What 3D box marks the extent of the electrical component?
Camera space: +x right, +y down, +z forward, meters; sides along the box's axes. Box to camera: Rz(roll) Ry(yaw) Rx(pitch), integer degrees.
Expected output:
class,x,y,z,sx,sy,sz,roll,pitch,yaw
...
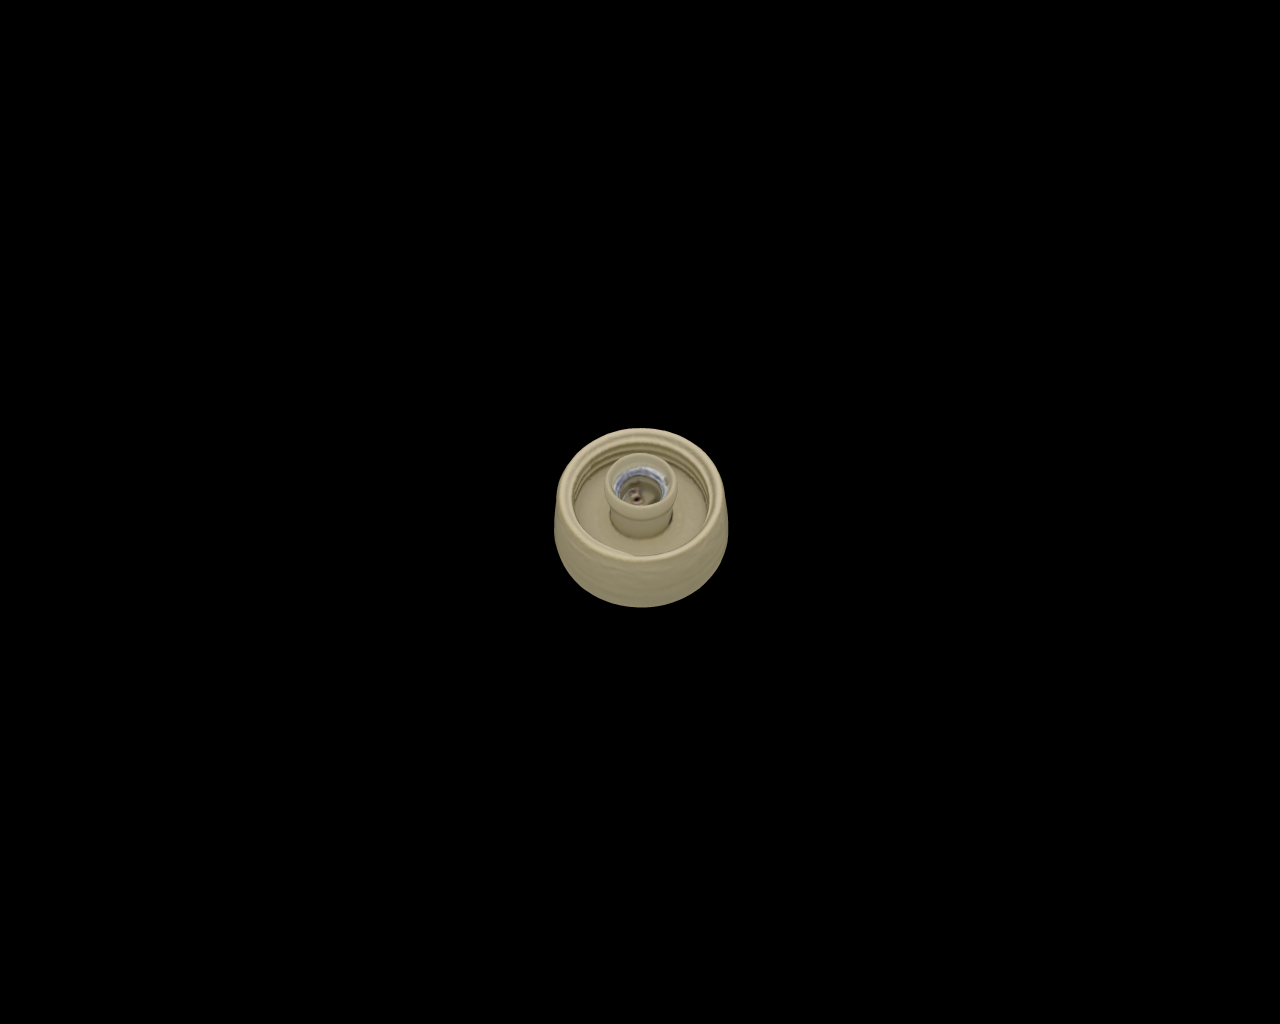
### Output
class,x,y,z,sx,sy,sz,roll,pitch,yaw
electrical component,0.001,-0.003,0.650,0.108,0.108,0.060,0,-34,0
